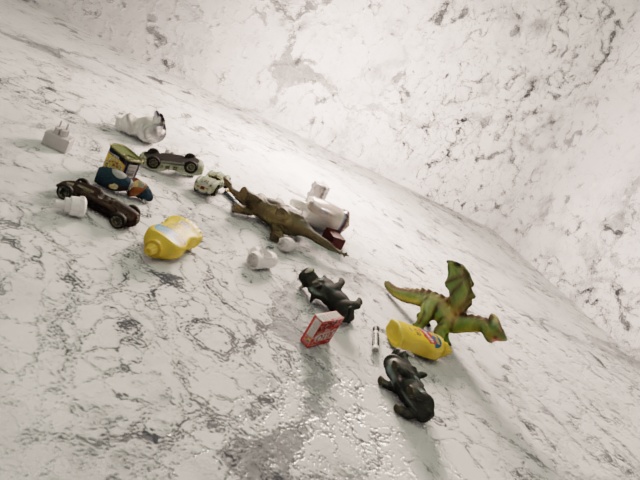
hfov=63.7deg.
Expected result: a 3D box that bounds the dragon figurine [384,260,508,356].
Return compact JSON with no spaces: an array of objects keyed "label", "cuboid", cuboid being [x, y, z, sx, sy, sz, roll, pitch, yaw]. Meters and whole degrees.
[{"label":"dragon figurine","cuboid":[0.357,0.168,1.486,0.122,0.239,0.417,4,32,-45]}]

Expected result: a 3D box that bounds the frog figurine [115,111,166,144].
[{"label":"frog figurine","cuboid":[-0.625,-0.388,1.799,0.160,0.119,0.140,-21,49,-20]}]

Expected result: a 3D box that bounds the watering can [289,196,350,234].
[{"label":"watering can","cuboid":[0.006,-0.092,1.821,0.223,0.104,0.349,22,0,-14]}]
